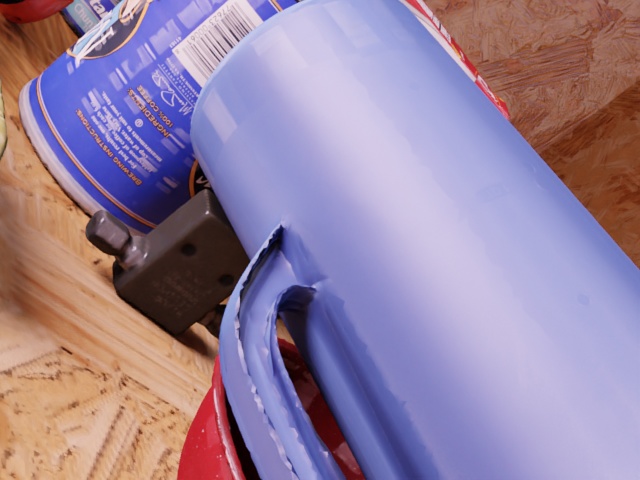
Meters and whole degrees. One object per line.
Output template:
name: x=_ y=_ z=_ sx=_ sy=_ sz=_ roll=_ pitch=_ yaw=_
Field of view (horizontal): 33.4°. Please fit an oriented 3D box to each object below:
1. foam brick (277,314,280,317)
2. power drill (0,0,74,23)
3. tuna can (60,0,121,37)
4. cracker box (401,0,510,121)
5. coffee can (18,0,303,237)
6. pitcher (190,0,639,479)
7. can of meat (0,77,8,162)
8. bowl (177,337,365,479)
foam brick: x=-0.004 y=0.001 z=0.613 sx=0.053 sy=0.078 sz=0.051 roll=53 pitch=16 yaw=11
power drill: x=-0.178 y=-0.172 z=0.465 sx=0.187 sy=0.057 sz=0.184 roll=-78 pitch=144 yaw=-67
tuna can: x=-0.126 y=-0.142 z=0.662 sx=0.086 sy=0.034 sz=0.086 roll=47 pitch=16 yaw=-18
cracker box: x=0.000 y=-0.120 z=0.734 sx=0.213 sy=0.164 sz=0.072 roll=49 pitch=17 yaw=-10
coffee can: x=-0.058 y=-0.079 z=0.512 sx=0.102 sy=0.140 sz=0.103 roll=47 pitch=16 yaw=-18
pitcher: x=0.042 y=0.026 z=0.390 sx=0.243 sy=0.145 sz=0.149 roll=57 pitch=5 yaw=24
can of meat: x=-0.154 y=-0.061 z=0.353 sx=0.083 sy=0.057 sz=0.102 roll=42 pitch=19 yaw=-43
bowl: x=-0.003 y=0.114 z=0.396 sx=0.162 sy=0.055 sz=0.162 roll=47 pitch=16 yaw=-18
